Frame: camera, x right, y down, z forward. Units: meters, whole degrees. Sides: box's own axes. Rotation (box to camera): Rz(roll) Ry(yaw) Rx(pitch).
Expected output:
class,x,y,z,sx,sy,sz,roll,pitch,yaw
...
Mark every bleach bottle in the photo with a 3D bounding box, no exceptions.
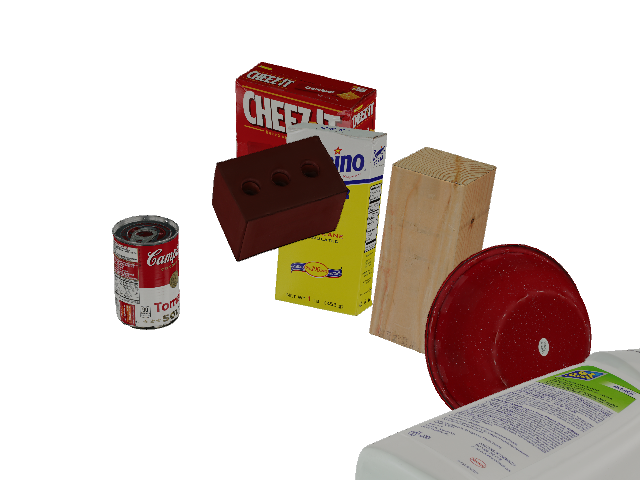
class,x,y,z,sx,sy,sz,roll,pitch,yaw
bleach bottle,0.143,0.113,0.590,0.250,0.068,0.103,-16,25,-35

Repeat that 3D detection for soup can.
class,x,y,z,sx,sy,sz,roll,pitch,yaw
soup can,-0.182,0.034,1.115,0.068,0.102,0.068,2,25,-1

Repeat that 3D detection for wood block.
class,x,y,z,sx,sy,sz,roll,pitch,yaw
wood block,0.125,0.012,1.197,0.090,0.206,0.090,19,26,26

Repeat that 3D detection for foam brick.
class,x,y,z,sx,sy,sz,roll,pitch,yaw
foam brick,-0.030,-0.029,0.734,0.078,0.053,0.051,-18,-26,-19

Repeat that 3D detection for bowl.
class,x,y,z,sx,sy,sz,roll,pitch,yaw
bowl,0.171,0.085,0.896,0.161,0.162,0.055,0,4,-22

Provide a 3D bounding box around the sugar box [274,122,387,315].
class,x,y,z,sx,sy,sz,roll,pitch,yaw
sugar box,0.009,-0.022,1.042,0.093,0.176,0.048,9,16,22

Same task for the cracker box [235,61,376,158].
class,x,y,z,sx,sy,sz,roll,pitch,yaw
cracker box,-0.021,-0.096,1.324,0.164,0.214,0.072,17,36,23
